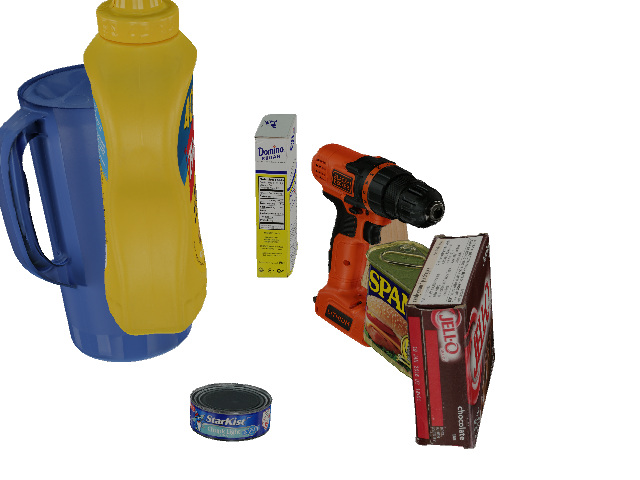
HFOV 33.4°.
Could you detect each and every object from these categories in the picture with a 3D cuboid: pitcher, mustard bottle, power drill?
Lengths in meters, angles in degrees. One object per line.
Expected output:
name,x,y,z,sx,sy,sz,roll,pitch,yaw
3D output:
pitcher,-0.179,-0.020,0.898,0.149,0.243,0.145,-4,25,-5
mustard bottle,-0.093,-0.051,0.569,0.058,0.192,0.096,-2,30,-4
power drill,0.053,0.008,1.079,0.057,0.188,0.185,-9,24,-32

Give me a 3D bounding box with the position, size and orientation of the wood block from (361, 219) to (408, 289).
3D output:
wood block,0.080,0.032,1.554,0.091,0.090,0.206,4,25,0

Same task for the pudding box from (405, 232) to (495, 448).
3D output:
pudding box,0.079,0.056,0.635,0.039,0.090,0.113,0,22,14

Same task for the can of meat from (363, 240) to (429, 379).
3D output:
can of meat,0.079,0.060,0.892,0.057,0.084,0.102,-13,31,-29

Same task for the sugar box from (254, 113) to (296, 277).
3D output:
sugar box,-0.052,-0.053,1.260,0.048,0.176,0.093,0,23,5

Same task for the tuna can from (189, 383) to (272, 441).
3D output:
tuna can,-0.094,0.179,1.116,0.086,0.034,0.086,3,12,-1
